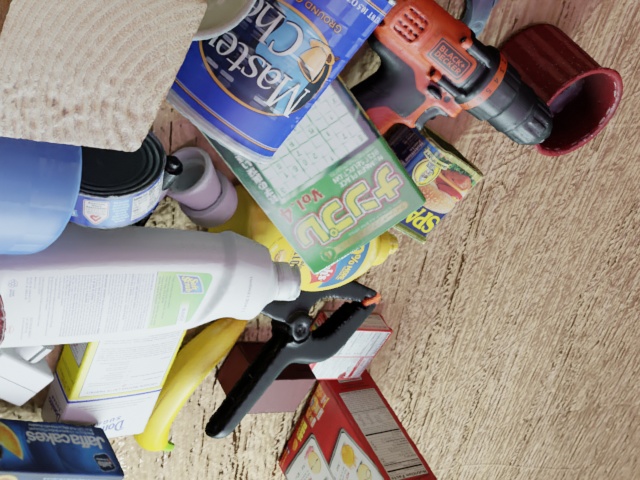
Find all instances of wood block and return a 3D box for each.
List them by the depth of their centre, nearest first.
[{"bbox_3d":[-0.149,-0.145,0.530,0.090,0.206,0.090,3,130,-40],"label":"wood block"}]

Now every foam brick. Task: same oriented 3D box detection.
[{"bbox_3d":[-0.053,0.137,1.061,0.078,0.053,0.051,7,128,-42],"label":"foam brick"}]

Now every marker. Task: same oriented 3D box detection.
[{"bbox_3d":[-0.134,-0.025,0.812,0.020,0.020,0.121,-3,149,-36],"label":"marker"}]

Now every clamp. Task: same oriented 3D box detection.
[{"bbox_3d":[-0.033,0.072,0.992,0.209,0.036,0.164,-25,118,-31],"label":"clamp"}]

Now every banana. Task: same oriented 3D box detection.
[{"bbox_3d":[-0.135,0.143,1.021,0.069,0.037,0.198,-24,153,-55],"label":"banana"}]

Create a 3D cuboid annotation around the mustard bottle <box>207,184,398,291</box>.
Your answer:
[{"bbox_3d":[-0.006,0.001,0.937,0.191,0.058,0.096,1,123,-40],"label":"mustard bottle"}]

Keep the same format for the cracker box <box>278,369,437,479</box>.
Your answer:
[{"bbox_3d":[0.049,0.271,1.157,0.071,0.214,0.164,-5,135,-33],"label":"cracker box"}]

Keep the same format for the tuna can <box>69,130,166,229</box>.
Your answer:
[{"bbox_3d":[-0.151,-0.048,0.743,0.086,0.086,0.034,-14,141,-26],"label":"tuna can"}]

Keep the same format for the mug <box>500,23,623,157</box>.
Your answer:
[{"bbox_3d":[0.189,-0.130,0.920,0.117,0.081,0.093,-18,141,-22],"label":"mug"}]

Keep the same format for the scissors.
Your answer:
[{"bbox_3d":[0.114,-0.184,0.856,0.096,0.016,0.202,8,127,-42],"label":"scissors"}]

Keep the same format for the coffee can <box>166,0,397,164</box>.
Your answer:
[{"bbox_3d":[-0.032,-0.136,0.712,0.140,0.103,0.102,-50,142,12],"label":"coffee can"}]

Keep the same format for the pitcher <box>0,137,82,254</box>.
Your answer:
[{"bbox_3d":[-0.267,-0.041,0.620,0.242,0.145,0.149,6,132,-46],"label":"pitcher"}]

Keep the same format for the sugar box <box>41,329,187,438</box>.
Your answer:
[{"bbox_3d":[-0.178,0.106,0.934,0.093,0.048,0.176,-2,137,-36],"label":"sugar box"}]

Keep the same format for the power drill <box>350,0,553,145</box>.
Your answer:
[{"bbox_3d":[0.070,-0.087,0.851,0.184,0.057,0.188,36,108,-23],"label":"power drill"}]

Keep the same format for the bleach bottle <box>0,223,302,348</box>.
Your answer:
[{"bbox_3d":[-0.139,0.036,0.816,0.250,0.068,0.103,2,131,-20],"label":"bleach bottle"}]

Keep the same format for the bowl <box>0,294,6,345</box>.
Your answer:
[{"bbox_3d":[-0.299,0.062,0.720,0.162,0.055,0.162,0,129,0],"label":"bowl"}]

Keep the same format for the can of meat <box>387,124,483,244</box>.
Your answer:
[{"bbox_3d":[0.086,-0.054,0.950,0.084,0.057,0.102,-47,142,13],"label":"can of meat"}]

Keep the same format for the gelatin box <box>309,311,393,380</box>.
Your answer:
[{"bbox_3d":[0.022,0.110,1.108,0.089,0.030,0.073,5,127,-42],"label":"gelatin box"}]
